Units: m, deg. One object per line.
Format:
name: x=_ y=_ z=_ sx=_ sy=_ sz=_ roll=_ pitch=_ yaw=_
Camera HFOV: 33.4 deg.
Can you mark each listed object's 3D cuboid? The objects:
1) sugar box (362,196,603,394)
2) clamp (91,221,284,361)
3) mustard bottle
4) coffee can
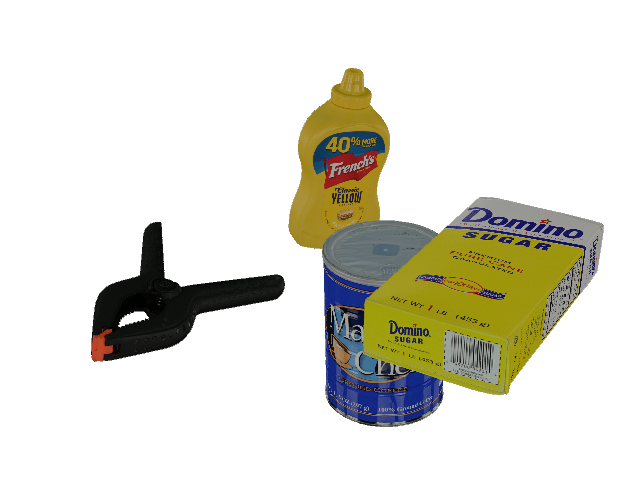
sugar box: x=0.108 y=0.027 z=0.678 sx=0.093 sy=0.048 sz=0.176 roll=15 pitch=33 yaw=26
clamp: x=-0.157 y=0.050 z=1.028 sx=0.165 sy=0.036 sz=0.209 roll=26 pitch=35 yaw=25
mustard bottle: x=0.023 y=-0.086 z=1.109 sx=0.096 sy=0.192 sz=0.058 roll=-4 pitch=30 yaw=-19
coffee can: x=0.054 y=0.068 z=0.887 sx=0.103 sy=0.140 sz=0.103 roll=-1 pitch=27 yaw=0
